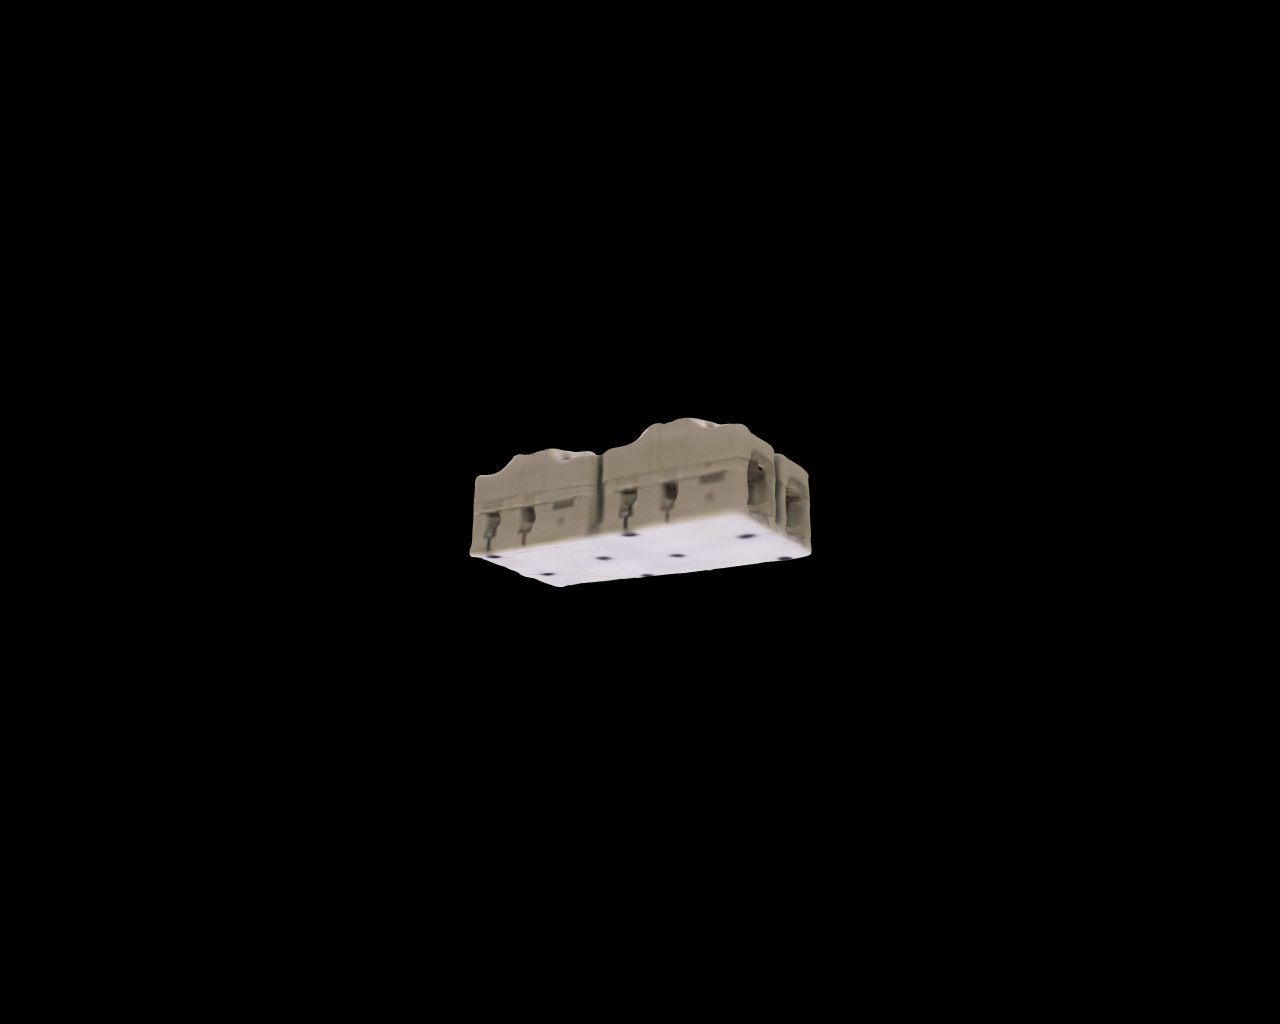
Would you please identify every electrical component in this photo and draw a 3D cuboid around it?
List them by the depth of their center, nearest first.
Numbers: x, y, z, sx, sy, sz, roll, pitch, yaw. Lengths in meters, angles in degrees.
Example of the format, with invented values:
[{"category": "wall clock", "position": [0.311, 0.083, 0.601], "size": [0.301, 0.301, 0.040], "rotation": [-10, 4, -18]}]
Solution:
[{"category": "electrical component", "position": [0.001, -0.003, 0.650], "size": [0.186, 0.060, 0.105], "rotation": [-9, -19, 29]}]
